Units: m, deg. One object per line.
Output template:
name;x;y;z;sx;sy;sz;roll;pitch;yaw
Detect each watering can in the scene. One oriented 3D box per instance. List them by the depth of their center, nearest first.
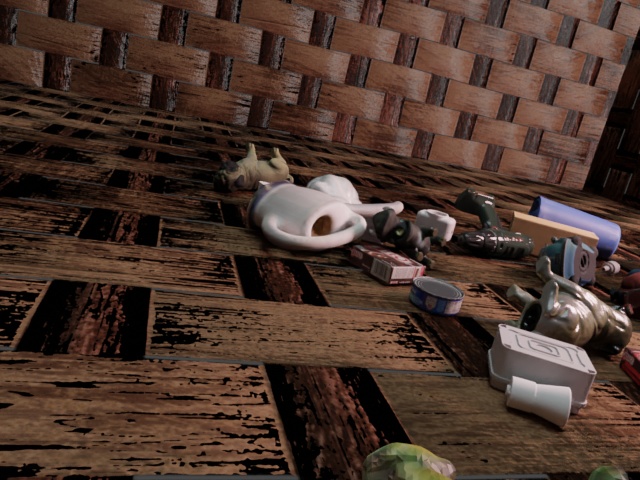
watering can;0.003;-0.052;1.038;0.226;0.102;0.351;23;27;32

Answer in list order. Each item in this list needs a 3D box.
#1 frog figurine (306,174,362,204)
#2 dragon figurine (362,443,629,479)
frog figurine;0.033;-0.092;1.198;0.137;0.123;0.160;30;1;-10
dragon figurine;0.082;0.233;0.258;0.242;0.121;0.415;-3;13;8
